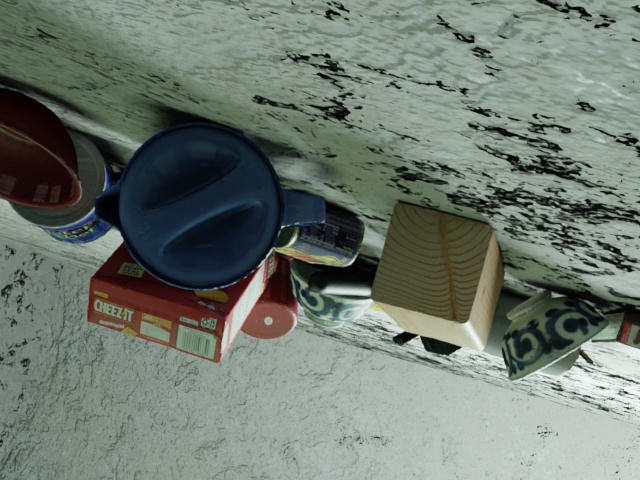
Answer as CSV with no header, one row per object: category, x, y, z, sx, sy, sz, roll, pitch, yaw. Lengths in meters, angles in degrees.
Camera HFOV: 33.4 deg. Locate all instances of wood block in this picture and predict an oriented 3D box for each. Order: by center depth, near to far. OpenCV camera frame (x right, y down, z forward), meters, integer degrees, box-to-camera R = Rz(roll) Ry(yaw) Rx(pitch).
wood block,0.116,0.040,1.004,0.090,0.091,0.206,14,171,15

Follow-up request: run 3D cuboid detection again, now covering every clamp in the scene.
clamp,0.065,0.053,1.289,0.210,0.036,0.164,16,-168,-7

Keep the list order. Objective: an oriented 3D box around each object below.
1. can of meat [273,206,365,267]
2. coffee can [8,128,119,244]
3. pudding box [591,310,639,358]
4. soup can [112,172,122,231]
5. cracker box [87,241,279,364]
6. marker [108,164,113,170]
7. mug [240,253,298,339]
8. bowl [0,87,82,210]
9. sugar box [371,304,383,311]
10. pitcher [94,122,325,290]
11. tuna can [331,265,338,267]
can of meat,-0.017,-0.010,1.071,0.083,0.057,0.102,19,173,-34
coffee can,-0.269,-0.054,1.131,0.103,0.103,0.140,17,172,-1
pudding box,0.350,0.107,1.144,0.090,0.039,0.113,17,173,4
soup can,-0.195,-0.034,1.240,0.102,0.068,0.068,16,172,8
cracker box,-0.156,0.040,1.268,0.164,0.072,0.213,16,-148,8
marker,-0.283,-0.085,1.251,0.121,0.020,0.020,10,169,41
mug,-0.080,0.078,1.395,0.117,0.081,0.093,-18,133,18
bowl,-0.289,-0.093,0.993,0.162,0.055,0.162,14,154,7
sugar box,0.067,0.070,1.465,0.093,0.048,0.177,22,169,-32
pitcher,-0.099,-0.021,0.953,0.149,0.145,0.243,44,173,-4
tuna can,-0.008,0.001,1.204,0.086,0.034,0.086,17,172,2
